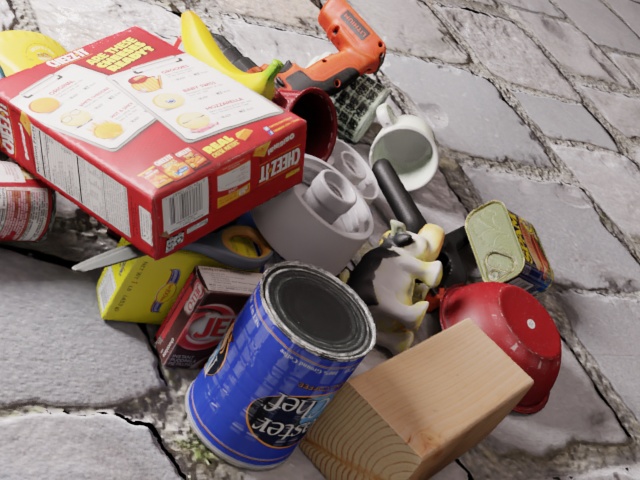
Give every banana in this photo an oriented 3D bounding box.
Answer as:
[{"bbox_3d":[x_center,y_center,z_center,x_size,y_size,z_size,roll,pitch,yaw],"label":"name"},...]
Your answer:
[{"bbox_3d":[-0.097,-0.182,1.117,0.037,0.070,0.198,9,19,-42],"label":"banana"}]

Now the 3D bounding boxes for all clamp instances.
[{"bbox_3d":[0.119,-0.002,1.225,0.164,0.036,0.210,34,33,-15],"label":"clamp"}]

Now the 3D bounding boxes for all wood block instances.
[{"bbox_3d":[0.090,0.153,0.945,0.091,0.090,0.205,46,34,19],"label":"wood block"}]

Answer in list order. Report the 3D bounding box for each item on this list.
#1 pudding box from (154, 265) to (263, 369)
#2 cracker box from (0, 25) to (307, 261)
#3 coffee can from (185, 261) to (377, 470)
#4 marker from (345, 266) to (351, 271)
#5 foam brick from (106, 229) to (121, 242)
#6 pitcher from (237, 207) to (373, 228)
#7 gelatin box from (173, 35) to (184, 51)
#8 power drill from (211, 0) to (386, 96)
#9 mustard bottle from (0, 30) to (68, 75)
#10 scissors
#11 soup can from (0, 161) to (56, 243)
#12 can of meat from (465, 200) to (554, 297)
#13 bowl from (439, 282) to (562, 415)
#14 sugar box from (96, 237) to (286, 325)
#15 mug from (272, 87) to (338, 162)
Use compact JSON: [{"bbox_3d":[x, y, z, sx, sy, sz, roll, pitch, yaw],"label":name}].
[{"bbox_3d":[-0.073,0.069,0.911,0.113,0.090,0.039,7,40,-37],"label":"pudding box"},{"bbox_3d":[-0.143,-0.086,0.877,0.214,0.072,0.163,32,45,30],"label":"cracker box"},{"bbox_3d":[-0.033,0.102,0.854,0.102,0.140,0.103,23,33,-17],"label":"coffee can"},{"bbox_3d":[-0.007,0.001,1.130,0.020,0.020,0.121,-13,54,-50],"label":"marker"},{"bbox_3d":[-0.147,-0.013,0.992,0.078,0.051,0.053,34,31,1],"label":"foam brick"},{"bbox_3d":[-0.070,-0.058,1.061,0.243,0.145,0.149,37,58,-1],"label":"pitcher"},{"bbox_3d":[-0.136,-0.177,1.203,0.089,0.073,0.030,41,30,12],"label":"gelatin box"},{"bbox_3d":[-0.029,-0.213,1.278,0.187,0.057,0.184,-40,84,-17],"label":"power drill"},{"bbox_3d":[-0.257,-0.124,1.037,0.096,0.058,0.192,3,43,-47],"label":"mustard bottle"},{"bbox_3d":[-0.104,0.011,0.856,0.096,0.016,0.201,39,34,4],"label":"scissors"},{"bbox_3d":[-0.279,-0.032,0.882,0.102,0.069,0.068,1,44,-41],"label":"soup can"},{"bbox_3d":[0.225,0.014,1.261,0.083,0.058,0.102,24,43,-48],"label":"can of meat"},{"bbox_3d":[0.203,0.100,1.125,0.162,0.055,0.162,29,38,-25],"label":"bowl"},{"bbox_3d":[-0.096,0.035,0.932,0.175,0.093,0.048,11,41,-32],"label":"sugar box"},{"bbox_3d":[-0.046,-0.129,1.160,0.082,0.093,0.117,11,-24,37],"label":"mug"}]
